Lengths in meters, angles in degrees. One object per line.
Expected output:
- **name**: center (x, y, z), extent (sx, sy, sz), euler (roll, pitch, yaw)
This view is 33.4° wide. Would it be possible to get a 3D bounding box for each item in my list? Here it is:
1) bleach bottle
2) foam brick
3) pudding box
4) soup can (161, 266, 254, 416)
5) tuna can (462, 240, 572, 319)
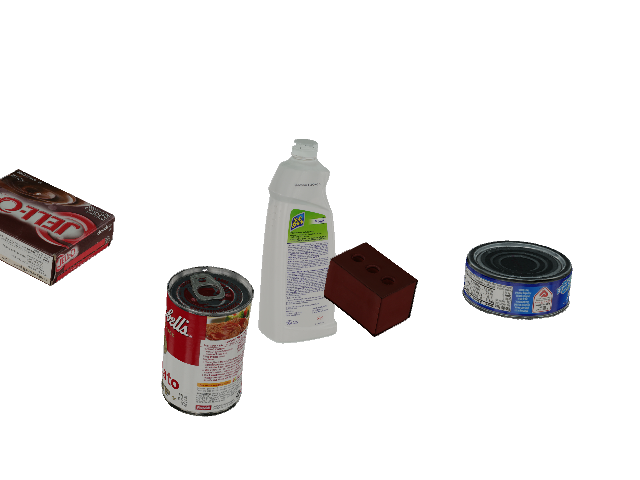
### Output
- **bleach bottle**: center (-0.021, -0.001, 1.325), extent (0.102, 0.251, 0.068), euler (-7, 22, -32)
- **foam brick**: center (0.050, 0.048, 1.066), extent (0.052, 0.051, 0.078), euler (-25, 47, -35)
- **pudding box**: center (-0.255, -0.013, 0.950), extent (0.113, 0.039, 0.089), euler (23, 31, 15)
- **soup can**: center (-0.092, 0.081, 0.857), extent (0.068, 0.102, 0.068), euler (6, 30, -4)
- **tuna can**: center (0.159, 0.030, 0.860), extent (0.086, 0.034, 0.086), euler (1, 22, -1)
